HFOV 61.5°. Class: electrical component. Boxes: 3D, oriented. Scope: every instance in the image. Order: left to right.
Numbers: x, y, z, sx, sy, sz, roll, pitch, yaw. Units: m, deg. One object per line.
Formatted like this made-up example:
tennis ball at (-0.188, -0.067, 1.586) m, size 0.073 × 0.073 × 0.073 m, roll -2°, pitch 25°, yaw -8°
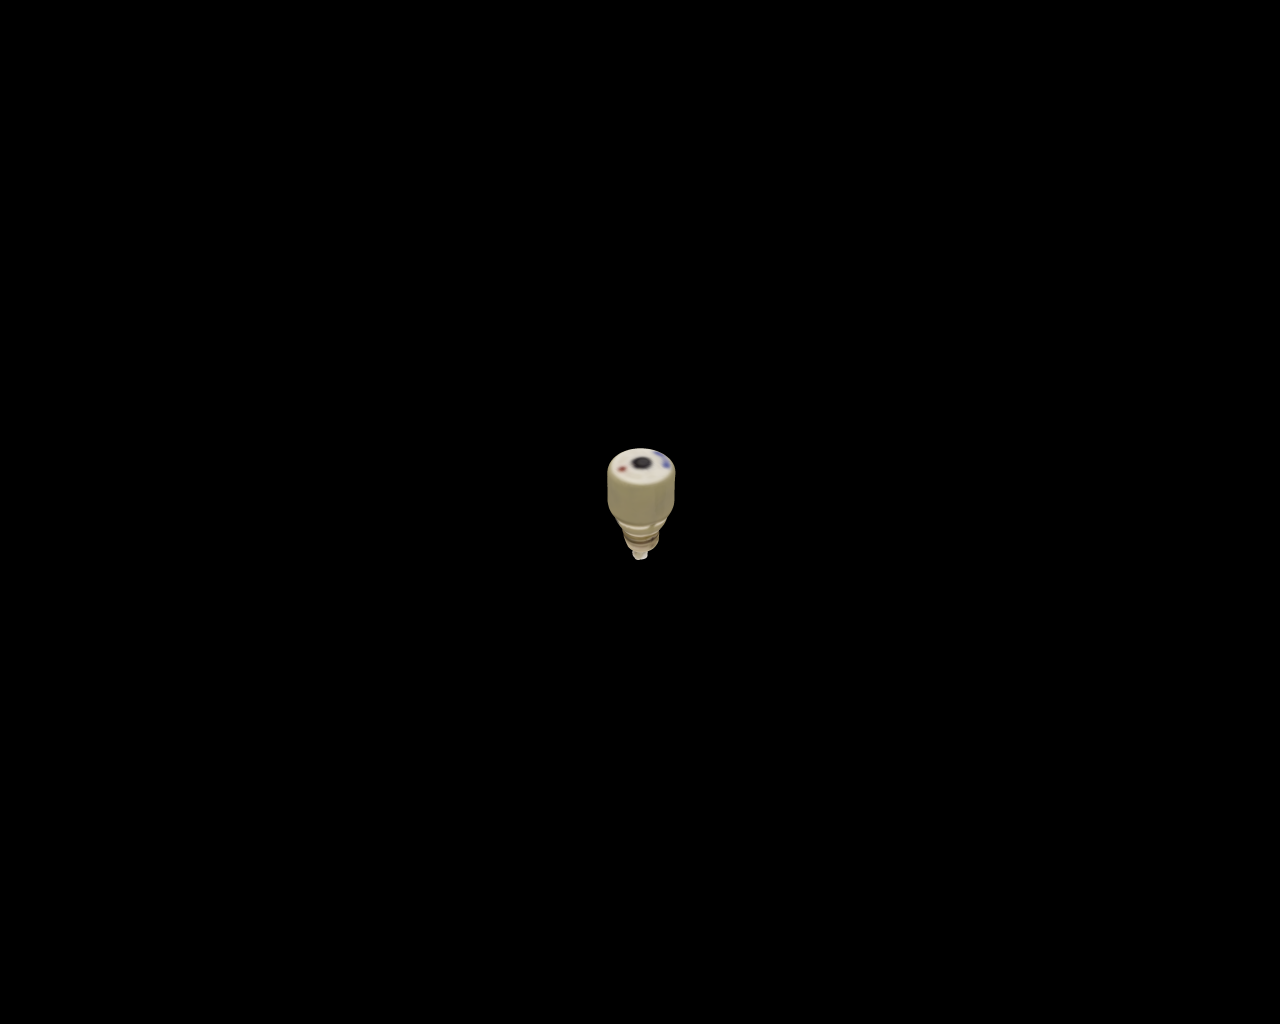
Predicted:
electrical component at (0.001, -0.003, 0.650) m, size 0.040 × 0.078 × 0.040 m, roll 0°, pitch 39°, yaw 0°
